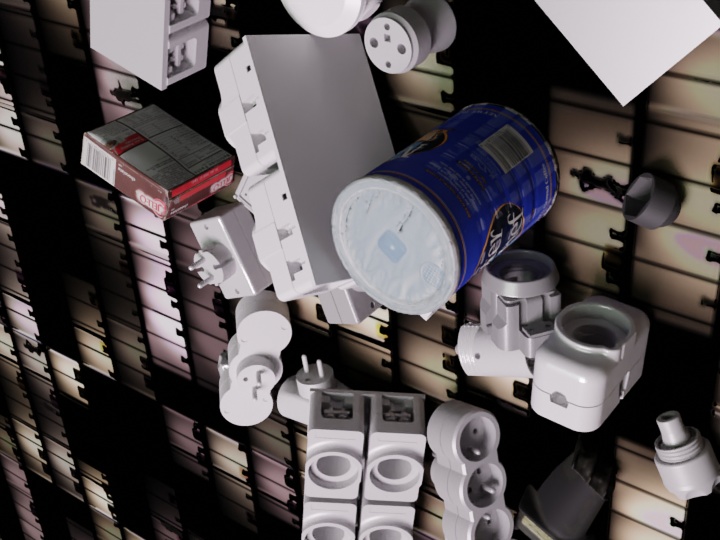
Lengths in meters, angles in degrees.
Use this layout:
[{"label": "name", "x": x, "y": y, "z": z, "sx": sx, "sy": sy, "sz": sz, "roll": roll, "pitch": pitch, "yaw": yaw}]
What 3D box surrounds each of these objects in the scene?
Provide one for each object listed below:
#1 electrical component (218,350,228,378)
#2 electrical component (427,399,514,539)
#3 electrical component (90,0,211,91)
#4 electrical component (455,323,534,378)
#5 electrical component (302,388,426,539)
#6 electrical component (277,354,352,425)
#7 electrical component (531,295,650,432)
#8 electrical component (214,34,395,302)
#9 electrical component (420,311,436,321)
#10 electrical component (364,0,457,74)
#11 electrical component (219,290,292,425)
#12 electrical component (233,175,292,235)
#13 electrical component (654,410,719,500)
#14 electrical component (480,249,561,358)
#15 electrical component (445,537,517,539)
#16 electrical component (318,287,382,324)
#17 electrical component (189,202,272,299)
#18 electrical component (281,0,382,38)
[{"label": "electrical component", "x": -0.122, "y": 0.113, "z": 1.114, "sx": 0.043, "sy": 0.043, "sz": 0.062, "roll": 16, "pitch": 129, "yaw": 34}, {"label": "electrical component", "x": 0.088, "y": 0.180, "z": 0.952, "sx": 0.074, "sy": 0.052, "sz": 0.138, "roll": 12, "pitch": 116, "yaw": 57}, {"label": "electrical component", "x": -0.172, "y": -0.242, "z": 0.897, "sx": 0.089, "sy": 0.062, "sz": 0.150, "roll": 32, "pitch": 135, "yaw": 22}, {"label": "electrical component", "x": 0.111, "y": 0.064, "z": 0.866, "sx": 0.081, "sy": 0.043, "sz": 0.043, "roll": -3, "pitch": 116, "yaw": 43}, {"label": "electrical component", "x": 0.001, "y": 0.202, "z": 1.012, "sx": 0.105, "sy": 0.060, "sz": 0.186, "roll": 3, "pitch": 128, "yaw": -2}, {"label": "electrical component", "x": -0.040, "y": 0.117, "z": 1.040, "sx": 0.077, "sy": 0.044, "sz": 0.079, "roll": 14, "pitch": 126, "yaw": 36}, {"label": "electrical component", "x": 0.167, "y": 0.062, "z": 0.775, "sx": 0.054, "sy": 0.095, "sz": 0.059, "roll": 22, "pitch": 131, "yaw": 30}, {"label": "electrical component", "x": -0.033, "y": -0.078, "z": 0.808, "sx": 0.060, "sy": 0.105, "sz": 0.186, "roll": -24, "pitch": 79, "yaw": 51}, {"label": "electrical component", "x": 0.054, "y": -0.003, "z": 0.862, "sx": 0.057, "sy": 0.058, "sz": 0.078, "roll": 43, "pitch": 138, "yaw": 7}, {"label": "electrical component", "x": 0.036, "y": -0.168, "z": 0.764, "sx": 0.045, "sy": 0.055, "sz": 0.045, "roll": 23, "pitch": 131, "yaw": 29}, {"label": "electrical component", "x": -0.101, "y": 0.096, "z": 1.035, "sx": 0.052, "sy": 0.073, "sz": 0.138, "roll": 8, "pitch": 120, "yaw": -14}, {"label": "electrical component", "x": -0.052, "y": -0.085, "z": 0.903, "sx": 0.062, "sy": 0.061, "sz": 0.096, "roll": 41, "pitch": 130, "yaw": 13}, {"label": "electrical component", "x": 0.239, "y": 0.135, "z": 0.799, "sx": 0.043, "sy": 0.043, "sz": 0.062, "roll": -12, "pitch": 108, "yaw": 46}, {"label": "electrical component", "x": 0.121, "y": 0.021, "z": 0.811, "sx": 0.078, "sy": 0.058, "sz": 0.057, "roll": -125, "pitch": 25, "yaw": -58}, {"label": "electrical component", "x": 0.127, "y": 0.267, "z": 0.993, "sx": 0.079, "sy": 0.044, "sz": 0.077, "roll": -13, "pitch": 108, "yaw": 46}, {"label": "electrical component", "x": 0.000, "y": 0.000, "z": 0.920, "sx": 0.076, "sy": 0.047, "sz": 0.083, "roll": -1, "pitch": 117, "yaw": 43}, {"label": "electrical component", "x": -0.130, "y": -0.010, "z": 1.010, "sx": 0.047, "sy": 0.076, "sz": 0.083, "roll": -8, "pitch": 112, "yaw": 45}, {"label": "electrical component", "x": -0.019, "y": -0.215, "z": 0.784, "sx": 0.080, "sy": 0.051, "sz": 0.080, "roll": 23, "pitch": 131, "yaw": 29}]
